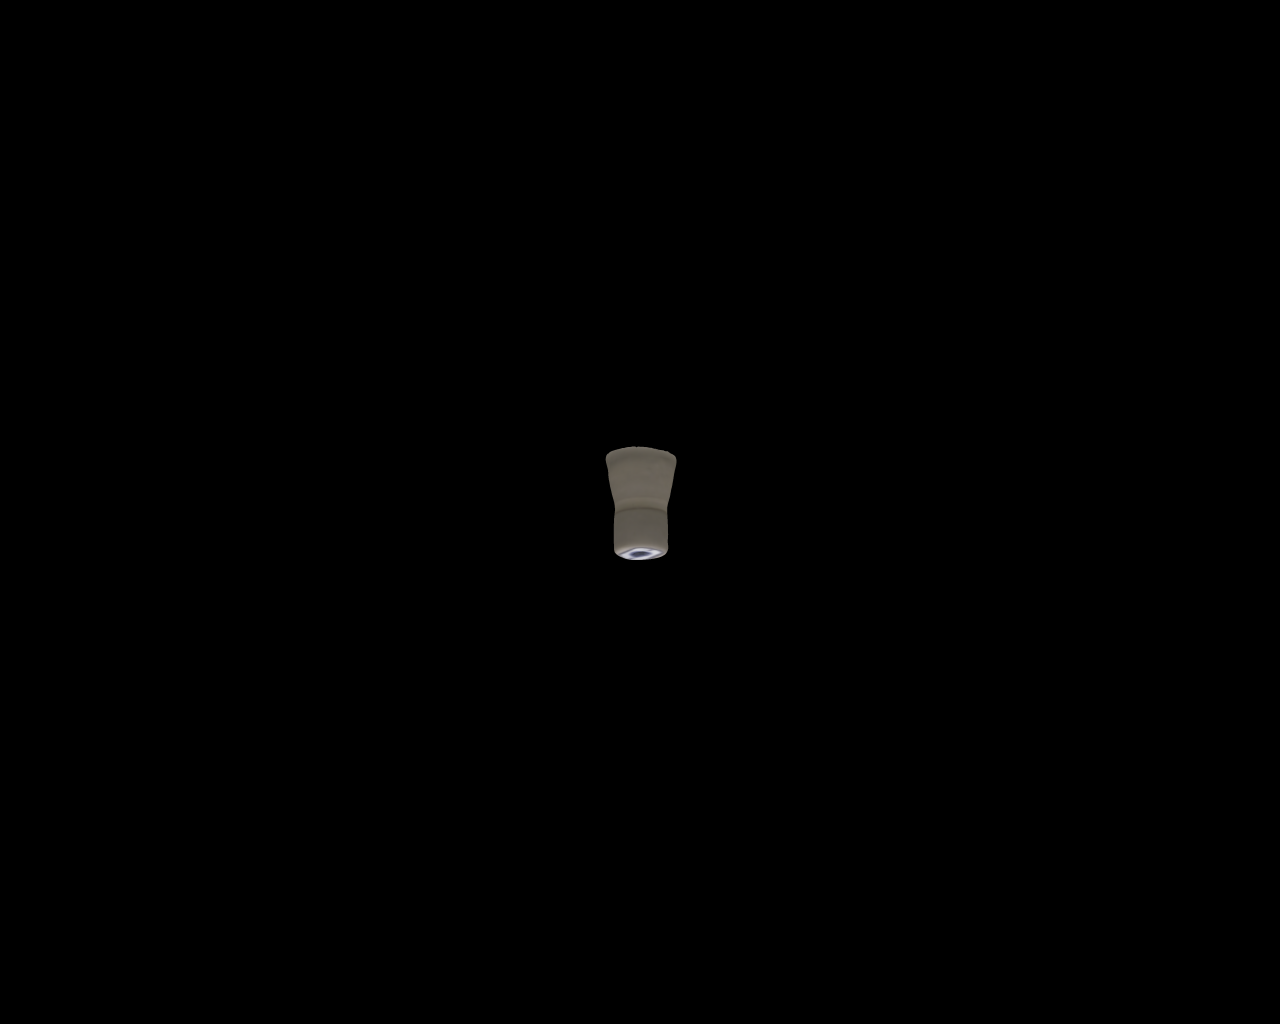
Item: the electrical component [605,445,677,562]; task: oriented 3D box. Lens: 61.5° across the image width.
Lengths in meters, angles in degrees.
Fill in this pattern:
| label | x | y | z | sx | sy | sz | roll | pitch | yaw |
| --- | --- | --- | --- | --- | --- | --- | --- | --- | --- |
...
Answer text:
| label | x | y | z | sx | sy | sz | roll | pitch | yaw |
| --- | --- | --- | --- | --- | --- | --- | --- | --- | --- |
| electrical component | 0.001 | -0.003 | 0.650 | 0.044 | 0.065 | 0.044 | 0 | -18 | 0 |
